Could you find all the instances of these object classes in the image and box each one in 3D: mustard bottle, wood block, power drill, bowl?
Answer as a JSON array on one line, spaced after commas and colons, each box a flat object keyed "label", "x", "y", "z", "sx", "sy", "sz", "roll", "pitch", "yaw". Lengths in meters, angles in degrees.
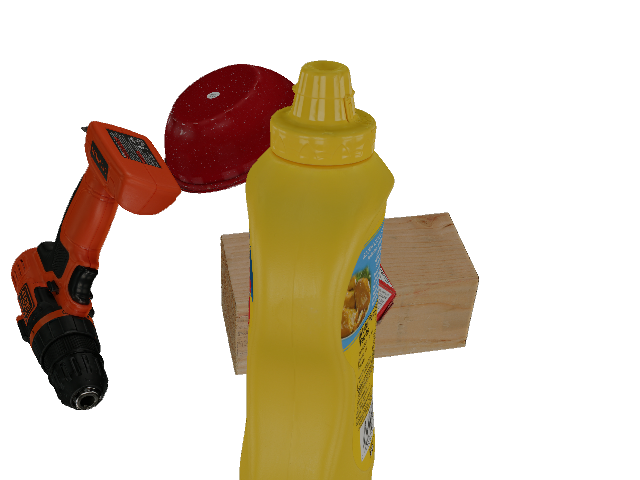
[{"label": "mustard bottle", "x": -0.002, "y": 0.021, "z": 0.440, "sx": 0.058, "sy": 0.192, "sz": 0.096, "roll": 8, "pitch": 25, "yaw": 11}, {"label": "wood block", "x": 0.021, "y": 0.045, "z": 0.932, "sx": 0.206, "sy": 0.090, "sz": 0.091, "roll": -6, "pitch": 42, "yaw": -11}, {"label": "power drill", "x": -0.180, "y": 0.015, "z": 0.841, "sx": 0.057, "sy": 0.188, "sz": 0.185, "roll": 16, "pitch": 25, "yaw": -39}, {"label": "bowl", "x": -0.087, "y": -0.117, "z": 1.004, "sx": 0.162, "sy": 0.055, "sz": 0.162, "roll": -19, "pitch": 37, "yaw": 14}]

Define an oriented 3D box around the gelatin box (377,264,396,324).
[{"label": "gelatin box", "x": 0.001, "y": 0.012, "z": 0.675, "sx": 0.089, "sy": 0.030, "sz": 0.073, "roll": 33, "pitch": 8, "yaw": -13}]
